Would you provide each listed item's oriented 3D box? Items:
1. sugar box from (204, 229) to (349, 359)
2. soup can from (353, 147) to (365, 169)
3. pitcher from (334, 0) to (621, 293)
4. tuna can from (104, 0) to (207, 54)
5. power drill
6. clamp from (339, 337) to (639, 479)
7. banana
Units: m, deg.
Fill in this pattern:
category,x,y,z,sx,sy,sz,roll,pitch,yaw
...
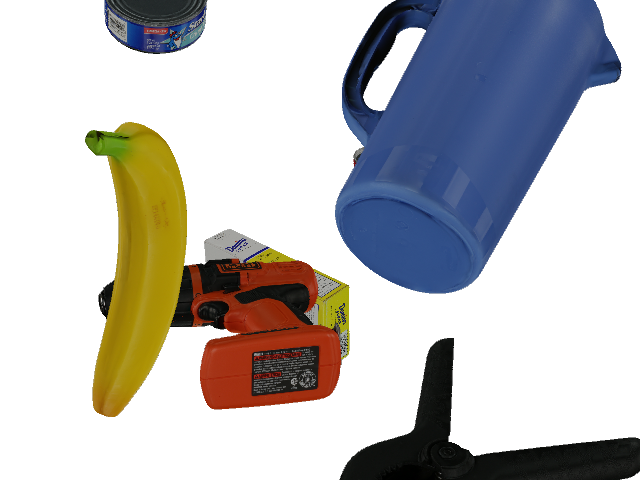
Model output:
category,x,y,z,sx,sy,sz,roll,pitch,yaw
sugar box,-0.048,0.060,1.137,0.176,0.093,0.048,27,41,36
soup can,0.071,-0.052,1.254,0.068,0.102,0.068,1,28,-1
pitcher,0.097,-0.086,0.772,0.145,0.242,0.149,46,-35,-22
tuna can,-0.138,-0.195,0.891,0.086,0.086,0.034,0,-40,-10
power drill,-0.074,0.065,0.835,0.184,0.057,0.188,-6,21,-15
clamp,0.073,0.136,0.661,0.209,0.036,0.165,-24,38,-31
banana,-0.102,0.010,0.580,0.037,0.198,0.069,31,44,29
